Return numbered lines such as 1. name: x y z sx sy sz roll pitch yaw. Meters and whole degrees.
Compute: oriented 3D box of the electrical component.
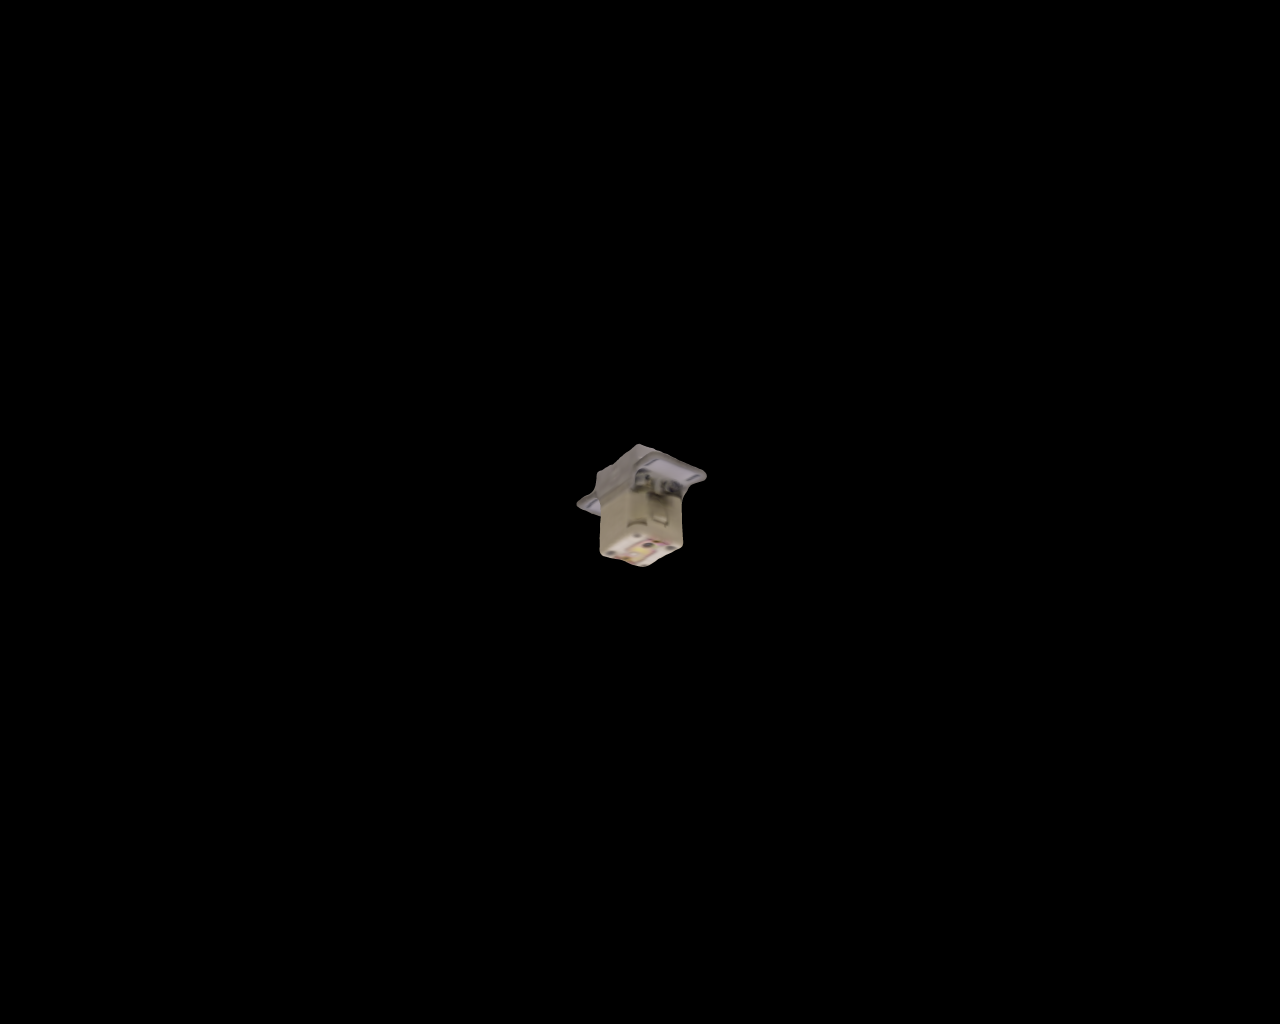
1. electrical component: 0.001 -0.003 0.650 0.042 0.064 0.081 19 -34 -31
